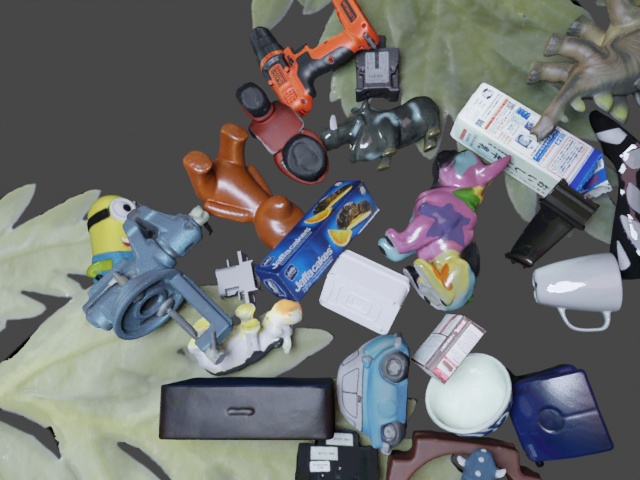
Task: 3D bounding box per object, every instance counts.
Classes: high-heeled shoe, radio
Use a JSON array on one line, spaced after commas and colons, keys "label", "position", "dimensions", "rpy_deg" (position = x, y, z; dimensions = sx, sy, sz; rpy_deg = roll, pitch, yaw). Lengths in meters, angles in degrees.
[{"label": "high-heeled shoe", "position": [0.437, -0.066, 0.799], "dimensions": [0.145, 0.086, 0.249], "rpy_deg": [-42, 57, 27]}, {"label": "radio", "position": [-0.092, 0.230, 0.745], "dimensions": [0.230, 0.131, 0.073], "rpy_deg": [0, 80, 5]}]

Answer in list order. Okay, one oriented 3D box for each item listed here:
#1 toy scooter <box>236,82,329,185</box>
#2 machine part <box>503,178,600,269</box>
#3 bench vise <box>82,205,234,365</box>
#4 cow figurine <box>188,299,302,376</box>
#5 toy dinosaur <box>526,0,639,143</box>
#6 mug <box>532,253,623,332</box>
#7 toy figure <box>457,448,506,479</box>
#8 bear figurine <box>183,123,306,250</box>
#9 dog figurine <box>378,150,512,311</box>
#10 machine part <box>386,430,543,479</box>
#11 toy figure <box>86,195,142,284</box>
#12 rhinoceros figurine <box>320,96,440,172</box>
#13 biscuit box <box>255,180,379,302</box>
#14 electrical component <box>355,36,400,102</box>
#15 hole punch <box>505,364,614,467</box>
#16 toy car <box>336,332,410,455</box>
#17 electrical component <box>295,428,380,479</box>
[{"label": "toy scooter", "position": [-0.060, -0.159, 0.832], "dimensions": [0.075, 0.135, 0.184], "rpy_deg": [-43, 97, -4]}, {"label": "machine part", "position": [0.325, -0.015, 0.769], "dimensions": [0.084, 0.039, 0.139], "rpy_deg": [34, 116, -8]}, {"label": "bench vise", "position": [-0.200, 0.069, 0.745], "dimensions": [0.241, 0.128, 0.223], "rpy_deg": [39, 67, 21]}, {"label": "cow figurine", "position": [-0.098, 0.147, 0.789], "dimensions": [0.167, 0.068, 0.098], "rpy_deg": [-17, 121, 1]}, {"label": "toy dinosaur", "position": [0.469, -0.289, 0.796], "dimensions": [0.199, 0.105, 0.471], "rpy_deg": [41, 75, 12]}, {"label": "mug", "position": [0.362, 0.075, 0.763], "dimensions": [0.107, 0.080, 0.109], "rpy_deg": [-3, 83, 17]}, {"label": "toy figure", "position": [0.183, 0.331, 0.651], "dimensions": [0.064, 0.057, 0.154], "rpy_deg": [18, 76, 2]}, {"label": "bear figurine", "position": [-0.096, -0.062, 0.806], "dimensions": [0.196, 0.131, 0.120], "rpy_deg": [34, 57, 17]}, {"label": "dog figurine", "position": [0.204, -0.027, 0.782], "dimensions": [0.219, 0.108, 0.191], "rpy_deg": [-40, 77, -6]}, {"label": "machine part", "position": [0.185, 0.365, 0.716], "dimensions": [0.201, 0.087, 0.201], "rpy_deg": [4, 81, 7]}, {"label": "toy figure", "position": [-0.318, 0.017, 0.835], "dimensions": [0.089, 0.082, 0.180], "rpy_deg": [-4, 81, 2]}, {"label": "rhinoceros figurine", "position": [0.095, -0.171, 0.835], "dimensions": [0.190, 0.073, 0.112], "rpy_deg": [-16, 79, 2]}, {"label": "biscuit box", "position": [-0.002, -0.002, 0.774], "dimensions": [0.203, 0.063, 0.059], "rpy_deg": [-49, 122, -25]}, {"label": "electrical component", "position": [0.094, -0.285, 0.871], "dimensions": [0.075, 0.047, 0.119], "rpy_deg": [3, 81, 6]}, {"label": "hole punch", "position": [0.320, 0.235, 0.729], "dimensions": [0.116, 0.092, 0.142], "rpy_deg": [-19, 81, 5]}, {"label": "toy car", "position": [0.074, 0.207, 0.750], "dimensions": [0.103, 0.109, 0.161], "rpy_deg": [4, 84, 12]}, {"label": "electrical component", "position": [0.023, 0.326, 0.731], "dimensions": [0.115, 0.058, 0.134], "rpy_deg": [7, 50, -3]}]
